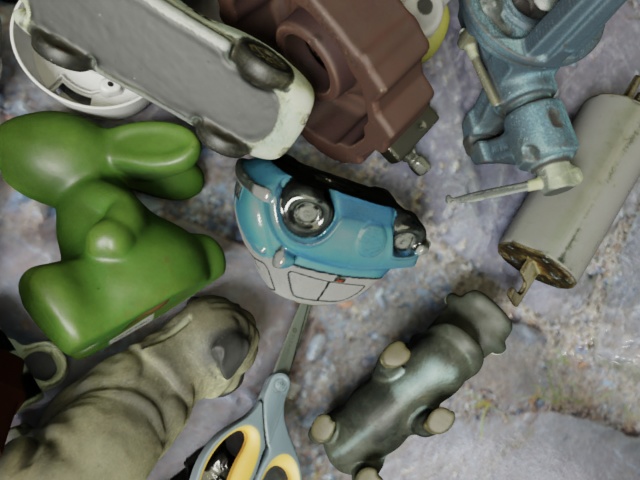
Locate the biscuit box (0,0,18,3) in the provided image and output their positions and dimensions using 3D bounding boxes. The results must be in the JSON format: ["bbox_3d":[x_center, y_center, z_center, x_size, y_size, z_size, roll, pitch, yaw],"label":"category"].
[{"bbox_3d":[-0.237,-0.284,0.384,0.063,0.059,0.202,11,87,-13],"label":"biscuit box"}]

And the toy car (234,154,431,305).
[{"bbox_3d":[-0.001,-0.001,0.428,0.161,0.109,0.102,16,108,-24],"label":"toy car"}]

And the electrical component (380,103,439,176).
[{"bbox_3d":[0.074,-0.104,0.479,0.094,0.021,0.063,46,79,-9],"label":"electrical component"}]

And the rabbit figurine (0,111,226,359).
[{"bbox_3d":[-0.153,-0.025,0.376,0.159,0.121,0.170,-32,87,-17],"label":"rabbit figurine"}]

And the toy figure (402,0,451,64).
[{"bbox_3d":[0.025,-0.210,0.439,0.180,0.089,0.082,26,97,-4],"label":"toy figure"}]

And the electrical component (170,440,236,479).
[{"bbox_3d":[-0.081,0.243,0.422,0.115,0.058,0.134,-39,98,-9],"label":"electrical component"}]

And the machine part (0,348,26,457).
[{"bbox_3d":[-0.265,0.089,0.238,0.201,0.087,0.201,35,101,-31],"label":"machine part"}]

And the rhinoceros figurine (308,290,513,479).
[{"bbox_3d":[0.077,0.120,0.437,0.190,0.112,0.073,-45,72,3],"label":"rhinoceros figurine"}]

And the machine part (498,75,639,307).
[{"bbox_3d":[0.237,-0.044,0.491,0.079,0.079,0.243,34,82,-11],"label":"machine part"}]

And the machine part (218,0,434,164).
[{"bbox_3d":[0.002,-0.136,0.388,0.056,0.179,0.179,-43,99,-16],"label":"machine part"}]

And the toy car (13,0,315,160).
[{"bbox_3d":[-0.100,-0.122,0.353,0.202,0.056,0.073,28,119,-13],"label":"toy car"}]

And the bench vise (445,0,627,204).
[{"bbox_3d":[0.173,-0.155,0.404,0.129,0.240,0.223,1,74,-10],"label":"bench vise"}]

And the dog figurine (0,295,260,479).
[{"bbox_3d":[-0.122,0.119,0.359,0.190,0.172,0.121,-43,110,-3],"label":"dog figurine"}]
